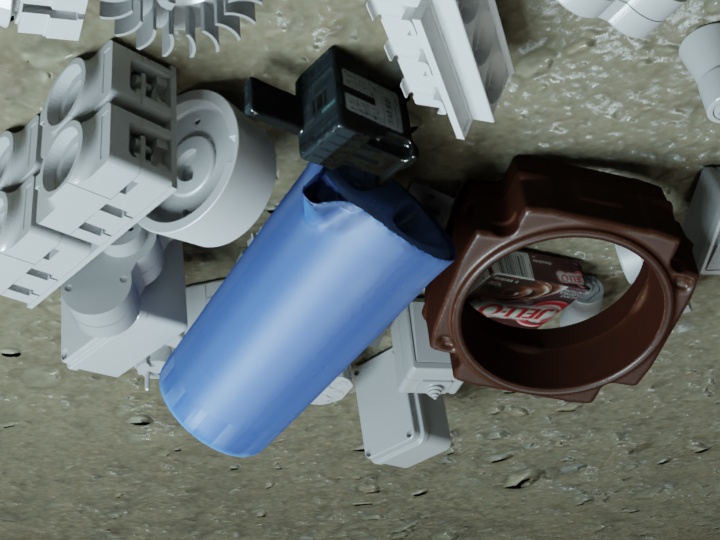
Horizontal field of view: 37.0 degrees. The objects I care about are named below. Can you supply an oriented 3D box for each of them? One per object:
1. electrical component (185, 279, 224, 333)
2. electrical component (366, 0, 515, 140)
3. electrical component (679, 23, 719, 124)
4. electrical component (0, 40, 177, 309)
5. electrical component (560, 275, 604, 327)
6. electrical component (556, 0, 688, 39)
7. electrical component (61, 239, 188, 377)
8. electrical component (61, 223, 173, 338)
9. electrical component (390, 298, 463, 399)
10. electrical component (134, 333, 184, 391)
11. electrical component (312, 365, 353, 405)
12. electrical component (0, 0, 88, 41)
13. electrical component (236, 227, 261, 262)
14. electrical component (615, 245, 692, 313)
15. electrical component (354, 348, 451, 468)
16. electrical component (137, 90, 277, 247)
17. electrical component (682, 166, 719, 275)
[{"bbox_3d":[-0.130,0.059,1.018,0.061,0.061,0.096,-11,148,7],"label":"electrical component"},{"bbox_3d":[0.054,-0.154,0.698,0.063,0.078,0.121,13,157,25],"label":"electrical component"},{"bbox_3d":[0.258,-0.138,0.767,0.044,0.065,0.044,-5,149,-3],"label":"electrical component"},{"bbox_3d":[-0.209,-0.065,0.759,0.060,0.105,0.186,23,138,-38],"label":"electrical component"},{"bbox_3d":[0.223,0.035,1.069,0.044,0.044,0.065,-8,144,1],"label":"electrical component"},{"bbox_3d":[0.153,-0.198,0.661,0.138,0.052,0.074,13,144,-30],"label":"electrical component"},{"bbox_3d":[-0.198,0.018,0.895,0.056,0.108,0.109,20,140,-40],"label":"electrical component"},{"bbox_3d":[-0.178,-0.024,0.807,0.052,0.138,0.073,17,151,11],"label":"electrical component"},{"bbox_3d":[0.071,0.079,1.055,0.062,0.096,0.061,3,147,-14],"label":"electrical component"},{"bbox_3d":[-0.194,0.078,1.023,0.066,0.076,0.047,-13,148,10],"label":"electrical component"},{"bbox_3d":[-0.046,0.102,1.115,0.080,0.051,0.080,-5,149,-3],"label":"electrical component"},{"bbox_3d":[-0.197,-0.169,0.650,0.055,0.048,0.066,0,149,-25],"label":"electrical component"},{"bbox_3d":[-0.074,-0.010,0.933,0.055,0.048,0.066,-37,138,29],"label":"electrical component"},{"bbox_3d":[0.292,-0.003,1.007,0.074,0.052,0.138,-19,147,20],"label":"electrical component"},{"bbox_3d":[0.043,0.145,1.144,0.057,0.113,0.078,21,139,-41],"label":"electrical component"},{"bbox_3d":[-0.109,-0.068,0.776,0.108,0.108,0.060,-25,150,27],"label":"electrical component"},{"bbox_3d":[0.323,-0.045,0.920,0.062,0.061,0.096,-2,132,-8],"label":"electrical component"}]
